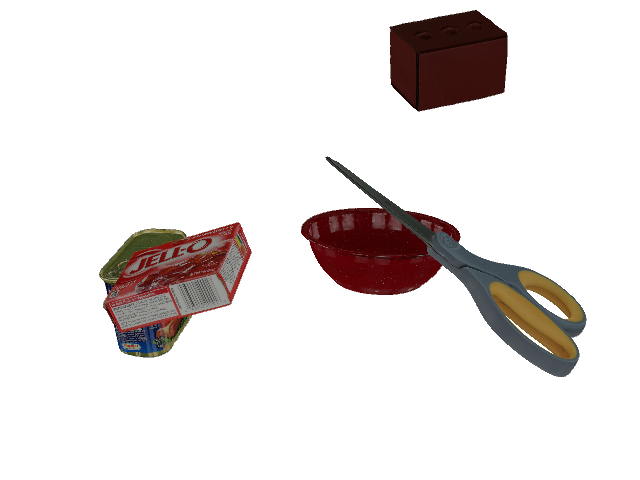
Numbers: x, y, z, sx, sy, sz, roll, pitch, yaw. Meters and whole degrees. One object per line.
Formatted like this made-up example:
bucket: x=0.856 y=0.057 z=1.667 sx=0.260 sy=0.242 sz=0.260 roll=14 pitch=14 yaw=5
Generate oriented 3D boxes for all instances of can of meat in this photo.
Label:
can of meat: x=-0.159 y=0.049 z=1.000 sx=0.057 sy=0.084 sz=0.102 roll=2 pitch=27 yaw=15

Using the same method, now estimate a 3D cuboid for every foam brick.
foam brick: x=0.099 y=-0.140 z=0.827 sx=0.078 sy=0.051 sz=0.053 roll=-14 pitch=36 yaw=-16

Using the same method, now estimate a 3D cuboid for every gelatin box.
gelatin box: x=-0.099 y=0.025 z=0.746 sx=0.089 sy=0.030 sz=0.073 roll=-15 pitch=24 yaw=17

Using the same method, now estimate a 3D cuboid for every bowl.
bowl: x=0.060 y=0.014 z=1.086 sx=0.162 sy=0.055 sz=0.162 roll=1 pitch=18 yaw=-1

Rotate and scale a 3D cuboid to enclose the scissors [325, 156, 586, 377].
scissors: x=0.095 y=0.008 z=0.686 sx=0.096 sy=0.016 sz=0.202 roll=-11 pitch=51 yaw=-50
